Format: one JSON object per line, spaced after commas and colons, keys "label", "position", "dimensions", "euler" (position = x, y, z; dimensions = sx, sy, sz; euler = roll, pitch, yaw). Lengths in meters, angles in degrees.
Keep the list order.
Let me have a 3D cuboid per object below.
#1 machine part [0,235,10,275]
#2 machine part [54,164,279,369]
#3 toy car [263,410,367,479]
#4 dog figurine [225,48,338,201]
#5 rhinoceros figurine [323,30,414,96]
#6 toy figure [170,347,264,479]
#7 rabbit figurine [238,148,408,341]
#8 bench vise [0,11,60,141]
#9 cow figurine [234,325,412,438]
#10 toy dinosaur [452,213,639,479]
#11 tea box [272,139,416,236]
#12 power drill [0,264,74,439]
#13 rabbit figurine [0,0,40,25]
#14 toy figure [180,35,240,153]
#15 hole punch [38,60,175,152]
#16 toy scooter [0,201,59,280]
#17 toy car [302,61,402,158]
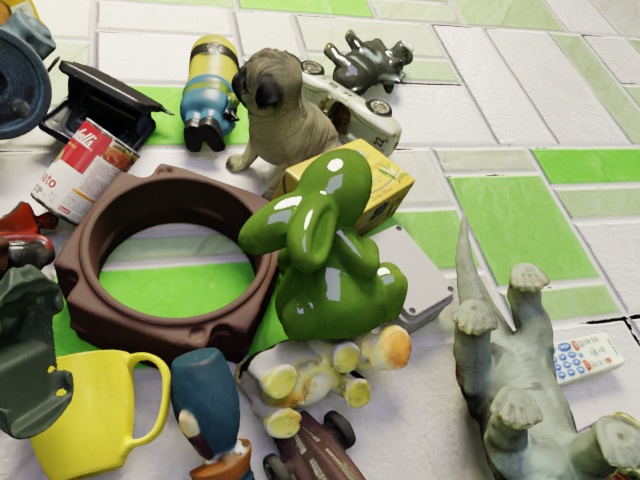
{"label": "machine part", "position": [-0.346, 0.013, 0.432], "dimensions": [0.179, 0.056, 0.179], "euler": [0, 97, 2]}
{"label": "machine part", "position": [-0.146, 0.025, 0.559], "dimensions": [0.201, 0.087, 0.201], "euler": [19, 52, 1]}
{"label": "toy car", "position": [0.030, 0.239, 0.467], "dimensions": [0.089, 0.053, 0.202], "euler": [-26, 65, -27]}
{"label": "dog figurine", "position": [-0.027, -0.155, 0.660], "dimensions": [0.121, 0.190, 0.172], "euler": [35, 52, 12]}
{"label": "rhinoceros figurine", "position": [0.079, -0.275, 0.842], "dimensions": [0.112, 0.073, 0.190], "euler": [32, 44, 20]}
{"label": "toy figure", "position": [-0.086, 0.171, 0.460], "dimensions": [0.064, 0.058, 0.154], "euler": [-16, 96, -33]}
{"label": "rabbit figurine", "position": [-0.001, -0.002, 0.505], "dimensions": [0.121, 0.170, 0.159], "euler": [10, 12, 38]}
{"label": "bench vise", "position": [-0.368, -0.134, 0.544], "dimensions": [0.224, 0.128, 0.241], "euler": [-31, 37, 0]}
{"label": "cow figurine", "position": [0.005, 0.123, 0.533], "dimensions": [0.167, 0.098, 0.068], "euler": [-15, 103, -26]}
{"label": "toy dinosaur", "position": [0.185, 0.159, 0.514], "dimensions": [0.131, 0.191, 0.405], "euler": [2, 37, 4]}
{"label": "tea box", "position": [0.031, -0.055, 0.650], "dimensions": [0.098, 0.068, 0.169], "euler": [39, 39, 13]}
{"label": "power drill", "position": [-0.287, 0.095, 0.377], "dimensions": [0.207, 0.086, 0.231], "euler": [-1, 95, 12]}
{"label": "rabbit figurine", "position": [-0.482, -0.322, 0.709], "dimensions": [0.173, 0.162, 0.122], "euler": [24, 62, 26]}
{"label": "toy figure", "position": [-0.145, -0.201, 0.727], "dimensions": [0.082, 0.089, 0.180], "euler": [13, 49, -15]}
{"label": "hole punch", "position": [-0.267, -0.156, 0.667], "dimensions": [0.142, 0.092, 0.116], "euler": [24, 14, -7]}
{"label": "toy scooter", "position": [-0.337, 0.001, 0.529], "dimensions": [0.184, 0.075, 0.135], "euler": [-1, 23, 3]}
{"label": "toy car", "position": [0.025, -0.187, 0.769], "dimensions": [0.202, 0.073, 0.056], "euler": [33, 53, 11]}
